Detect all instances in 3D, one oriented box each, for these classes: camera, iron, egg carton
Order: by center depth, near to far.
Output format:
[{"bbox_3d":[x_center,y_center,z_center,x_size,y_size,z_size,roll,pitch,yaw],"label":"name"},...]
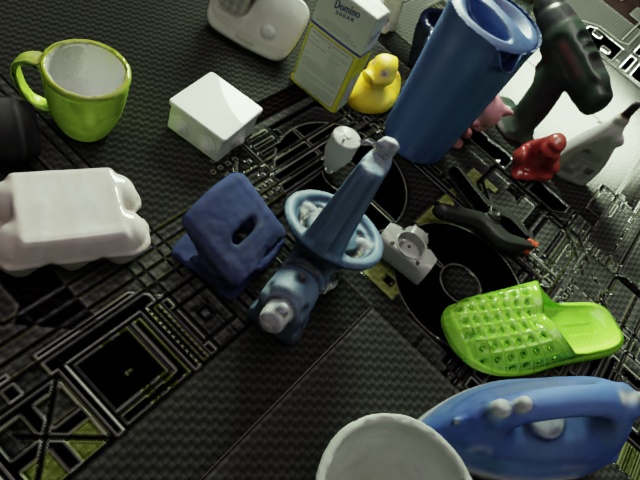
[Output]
[{"bbox_3d":[-0.358,-0.102,0.578,0.137,0.100,0.143,-12,63,-30],"label":"camera"},{"bbox_3d":[-0.256,-0.019,0.586,0.151,0.069,0.107,-9,61,-29],"label":"egg carton"},{"bbox_3d":[0.233,0.190,0.615,0.259,0.141,0.118,4,56,-22],"label":"iron"}]

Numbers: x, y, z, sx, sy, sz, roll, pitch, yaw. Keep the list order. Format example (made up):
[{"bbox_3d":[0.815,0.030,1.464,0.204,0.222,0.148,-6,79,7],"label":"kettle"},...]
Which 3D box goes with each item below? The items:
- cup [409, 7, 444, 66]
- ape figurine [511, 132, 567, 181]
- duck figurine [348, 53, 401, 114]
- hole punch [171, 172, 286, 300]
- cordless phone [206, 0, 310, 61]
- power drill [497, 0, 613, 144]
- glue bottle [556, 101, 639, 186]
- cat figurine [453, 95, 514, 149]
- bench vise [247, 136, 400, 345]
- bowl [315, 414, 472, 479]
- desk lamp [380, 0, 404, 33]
[{"bbox_3d":[0.191,-0.332,0.991,0.091,0.095,0.118,35,50,2],"label":"cup"},{"bbox_3d":[0.364,-0.140,0.937,0.078,0.092,0.076,37,50,4],"label":"ape figurine"},{"bbox_3d":[0.095,-0.254,0.899,0.105,0.086,0.077,-29,72,-36],"label":"duck figurine"},{"bbox_3d":[-0.094,-0.006,0.637,0.101,0.091,0.109,37,50,3],"label":"hole punch"},{"bbox_3d":[-0.078,-0.371,0.838,0.147,0.185,0.094,27,50,-5],"label":"cordless phone"},{"bbox_3d":[0.371,-0.277,0.961,0.076,0.208,0.229,-15,64,-32],"label":"power drill"},{"bbox_3d":[0.460,-0.162,0.944,0.078,0.173,0.037,24,51,-7],"label":"glue bottle"},{"bbox_3d":[0.236,-0.214,0.914,0.127,0.117,0.067,40,51,6],"label":"cat figurine"},{"bbox_3d":[0.017,0.006,0.595,0.122,0.219,0.207,20,51,-10],"label":"bench vise"},{"bbox_3d":[0.061,0.255,0.536,0.168,0.074,0.167,12,53,-16],"label":"bowl"},{"bbox_3d":[0.147,-0.473,0.993,0.203,0.213,0.118,21,51,-10],"label":"desk lamp"}]
